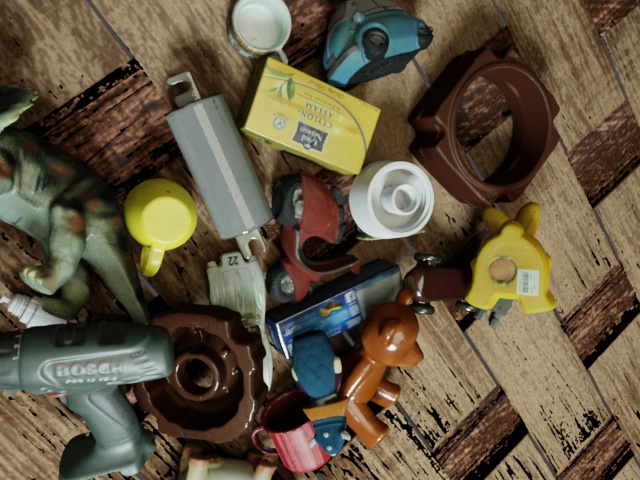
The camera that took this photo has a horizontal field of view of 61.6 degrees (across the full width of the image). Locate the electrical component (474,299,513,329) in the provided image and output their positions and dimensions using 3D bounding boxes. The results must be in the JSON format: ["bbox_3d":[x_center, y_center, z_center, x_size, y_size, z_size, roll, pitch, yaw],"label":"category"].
[{"bbox_3d":[0.295,0.097,0.896,0.063,0.021,0.094,29,85,-23],"label":"electrical component"}]

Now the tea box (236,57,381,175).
[{"bbox_3d":[-0.017,-0.159,0.713,0.169,0.068,0.098,17,90,-24],"label":"tea box"}]

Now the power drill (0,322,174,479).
[{"bbox_3d":[-0.273,0.175,0.588,0.232,0.086,0.207,-9,118,-13],"label":"power drill"}]

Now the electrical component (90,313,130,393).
[{"bbox_3d":[-0.268,0.143,0.667,0.078,0.045,0.102,10,94,-21],"label":"electrical component"}]

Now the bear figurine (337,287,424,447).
[{"bbox_3d":[0.090,0.170,0.740,0.132,0.120,0.195,39,122,-1],"label":"bear figurine"}]

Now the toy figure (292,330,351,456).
[{"bbox_3d":[0.005,0.195,0.693,0.058,0.064,0.154,-11,85,-42],"label":"toy figure"}]

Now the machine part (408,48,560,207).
[{"bbox_3d":[0.251,-0.167,0.809,0.201,0.087,0.201,41,82,-20],"label":"machine part"}]

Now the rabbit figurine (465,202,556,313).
[{"bbox_3d":[0.288,0.027,0.815,0.173,0.122,0.162,0,83,-61],"label":"rabbit figurine"}]

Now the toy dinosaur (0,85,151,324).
[{"bbox_3d":[-0.303,-0.044,0.591,0.404,0.131,0.192,45,57,-34],"label":"toy dinosaur"}]

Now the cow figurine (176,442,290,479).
[{"bbox_3d":[-0.108,0.360,0.740,0.195,0.086,0.127,20,84,-25],"label":"cow figurine"}]

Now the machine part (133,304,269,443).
[{"bbox_3d":[-0.149,0.164,0.673,0.180,0.056,0.179,2,100,12],"label":"machine part"}]

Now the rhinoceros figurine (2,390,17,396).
[{"bbox_3d":[-0.420,0.193,0.583,0.190,0.112,0.073,-58,141,-19],"label":"rhinoceros figurine"}]

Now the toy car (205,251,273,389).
[{"bbox_3d":[-0.108,0.115,0.720,0.073,0.056,0.201,-8,101,-20],"label":"toy car"}]

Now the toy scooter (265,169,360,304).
[{"bbox_3d":[-0.002,-0.002,0.738,0.135,0.075,0.183,2,100,-21],"label":"toy scooter"}]

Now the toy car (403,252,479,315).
[{"bbox_3d":[0.192,0.065,0.813,0.202,0.053,0.089,4,90,-48],"label":"toy car"}]

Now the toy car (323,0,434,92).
[{"bbox_3d":[0.067,-0.272,0.715,0.162,0.109,0.103,-26,89,-26],"label":"toy car"}]

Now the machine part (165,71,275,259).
[{"bbox_3d":[-0.123,-0.091,0.674,0.079,0.079,0.243,-25,104,-17],"label":"machine part"}]

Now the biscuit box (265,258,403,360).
[{"bbox_3d":[0.023,0.095,0.766,0.203,0.063,0.059,-23,106,-17],"label":"biscuit box"}]
